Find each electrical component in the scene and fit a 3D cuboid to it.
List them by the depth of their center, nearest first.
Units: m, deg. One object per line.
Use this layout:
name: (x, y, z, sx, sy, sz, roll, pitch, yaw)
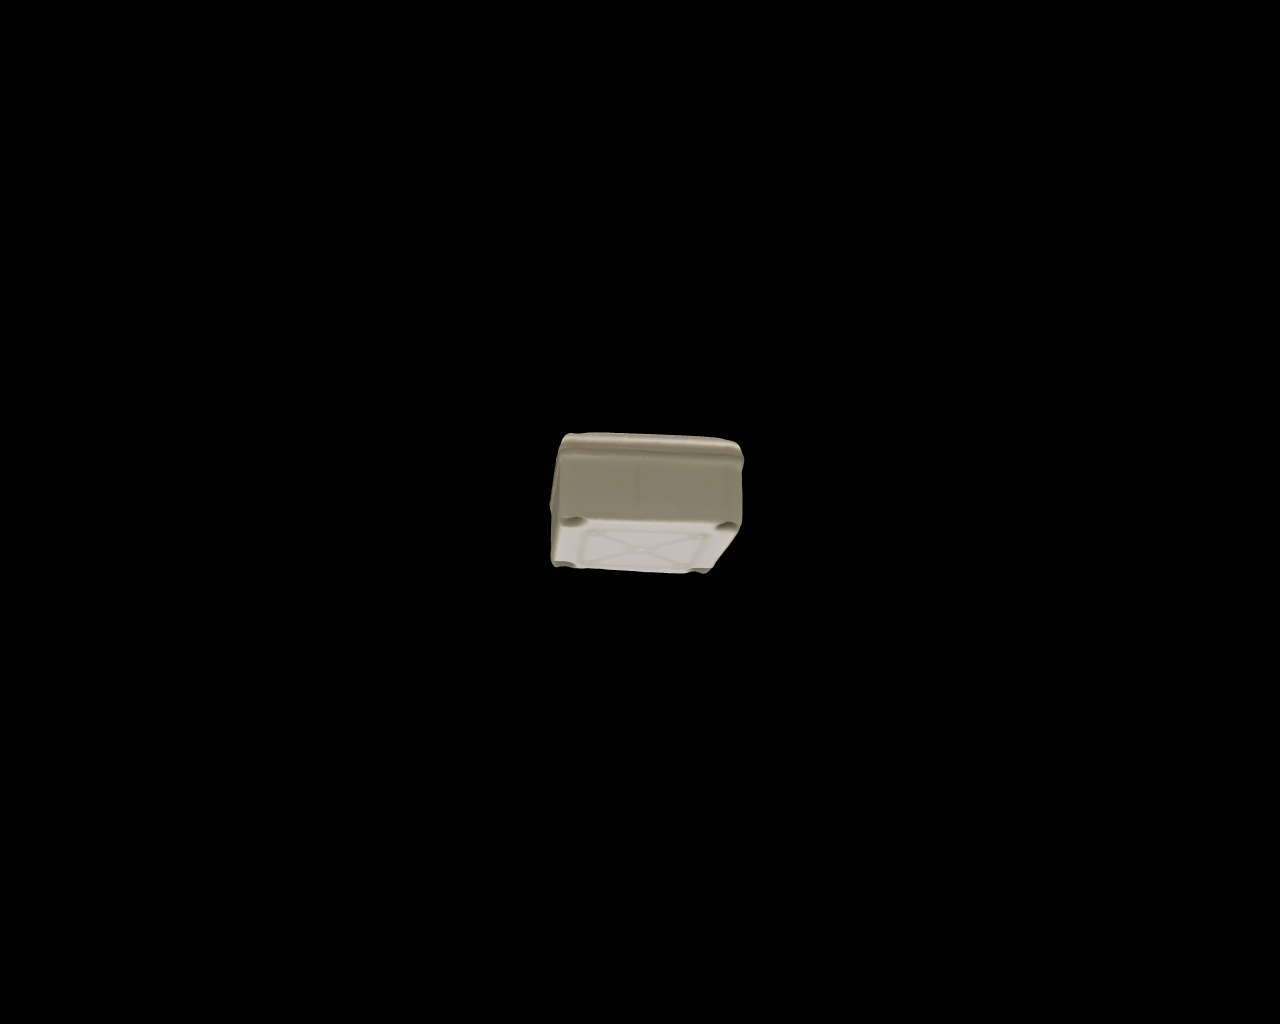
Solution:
electrical component: (0.001, -0.003, 0.650, 0.109, 0.056, 0.108, 2, -19, -7)
